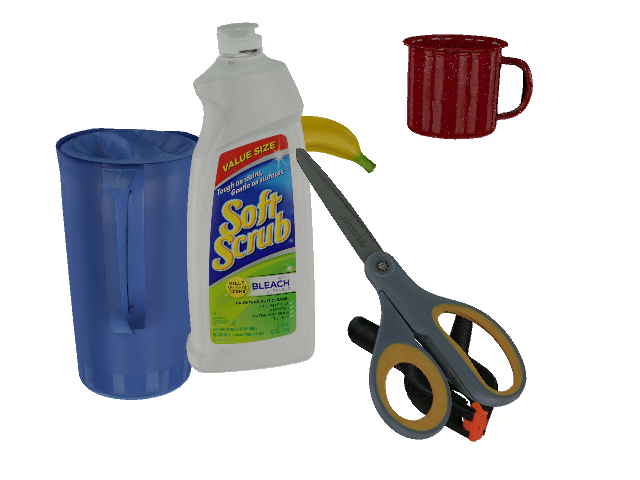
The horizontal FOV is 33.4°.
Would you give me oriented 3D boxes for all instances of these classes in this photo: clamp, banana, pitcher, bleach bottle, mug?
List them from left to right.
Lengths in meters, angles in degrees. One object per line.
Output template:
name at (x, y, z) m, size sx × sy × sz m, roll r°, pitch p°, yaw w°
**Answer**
pitcher at (-0.174, 0.024, 0.985) m, size 0.145 × 0.243 × 0.148 m, roll 19°, pitch 25°, yaw 39°
bleach bottle at (-0.058, -0.031, 0.782) m, size 0.102 × 0.251 × 0.068 m, roll -5°, pitch 20°, yaw -5°
banana at (-0.023, -0.100, 1.112) m, size 0.197 × 0.037 × 0.070 m, roll -7°, pitch 49°, yaw -42°
clamp at (0.111, 0.109, 0.932) m, size 0.120 × 0.039 × 0.172 m, roll -13°, pitch 35°, yaw -22°
mug at (0.131, -0.138, 0.958) m, size 0.117 × 0.081 × 0.093 m, roll 4°, pitch 19°, yaw 11°

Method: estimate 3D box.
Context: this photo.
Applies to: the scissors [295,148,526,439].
scissors at (0.028, 0.035, 0.624) m, size 0.202 × 0.096 × 0.016 m, roll 40°, pitch -20°, yaw 17°
